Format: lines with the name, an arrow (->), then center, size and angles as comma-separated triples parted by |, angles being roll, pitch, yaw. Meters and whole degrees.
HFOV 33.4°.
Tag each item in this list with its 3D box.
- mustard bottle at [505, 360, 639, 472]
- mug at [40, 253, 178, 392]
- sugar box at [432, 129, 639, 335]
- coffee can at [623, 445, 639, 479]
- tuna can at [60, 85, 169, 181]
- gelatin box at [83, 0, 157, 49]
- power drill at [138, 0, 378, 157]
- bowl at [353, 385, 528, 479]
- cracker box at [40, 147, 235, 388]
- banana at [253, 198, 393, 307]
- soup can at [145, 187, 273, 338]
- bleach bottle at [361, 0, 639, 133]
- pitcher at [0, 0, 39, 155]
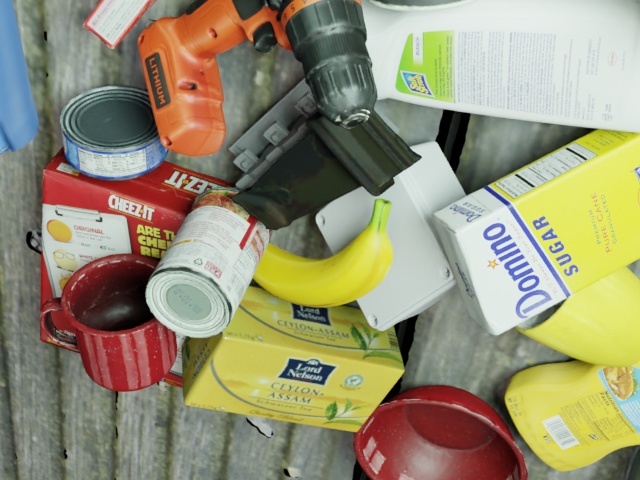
mustard bottle -> 0.255, 0.127, 0.881 | 0.192, 0.058, 0.096 | -28, 104, 37
mug -> -0.174, 0.072, 0.888 | 0.117, 0.093, 0.081 | 0, 133, 1
sugar box -> 0.174, -0.014, 0.738 | 0.176, 0.048, 0.093 | -29, 118, -8
coffee can -> 0.333, 0.234, 0.910 | 0.140, 0.102, 0.103 | 14, 132, 11
tuna can -> -0.163, -0.086, 0.854 | 0.086, 0.086, 0.034 | 14, 133, 10
gelatin box -> -0.123, -0.187, 0.762 | 0.030, 0.073, 0.089 | 39, 131, -12
power drill -> -0.044, -0.130, 0.731 | 0.057, 0.184, 0.188 | 5, 154, -44
bowl -> 0.115, 0.186, 0.989 | 0.162, 0.055, 0.162 | 11, 131, 13
cracker box -> -0.161, 0.025, 0.956 | 0.164, 0.072, 0.214 | 18, 131, 4
banana -> -0.003, 0.019, 0.828 | 0.037, 0.069, 0.198 | 7, 167, -37
soup can -> -0.082, 0.016, 0.806 | 0.068, 0.102, 0.068 | 10, 130, 11
bleach bottle -> 0.103, -0.135, 0.722 | 0.251, 0.068, 0.102 | 9, 129, 18
pitcher -> -0.302, -0.185, 0.810 | 0.149, 0.145, 0.243 | 4, 127, 3
